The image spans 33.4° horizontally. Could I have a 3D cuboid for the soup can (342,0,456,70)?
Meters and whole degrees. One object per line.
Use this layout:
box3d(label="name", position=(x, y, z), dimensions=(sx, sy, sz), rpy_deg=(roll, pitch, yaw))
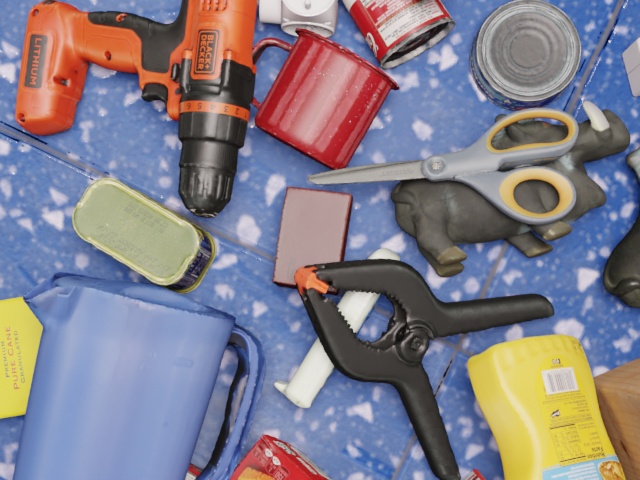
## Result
box3d(label="soup can", position=(0.052, -0.196, 0.843), dimensions=(0.068, 0.068, 0.102), rpy_deg=(-30, 85, -1))

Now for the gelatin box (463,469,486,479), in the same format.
box3d(label="gelatin box", position=(0.106, 0.213, 0.799), dimensions=(0.073, 0.089, 0.030), rpy_deg=(-43, 88, -2))

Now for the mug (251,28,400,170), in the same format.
box3d(label="mug", position=(-0.009, -0.112, 0.828), dimensions=(0.117, 0.093, 0.081), rpy_deg=(30, 92, 3))

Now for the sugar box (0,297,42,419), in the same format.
box3d(label="sugar box", position=(-0.246, 0.093, 0.838), dimensions=(0.176, 0.048, 0.093), rpy_deg=(-11, 88, -1))

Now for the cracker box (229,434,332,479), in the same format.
box3d(label="cracker box", position=(-0.045, 0.272, 0.766), dimensions=(0.213, 0.072, 0.164), rpy_deg=(-52, 47, -3))

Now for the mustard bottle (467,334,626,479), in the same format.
box3d(label="mustard bottle", position=(0.174, 0.166, 0.764), dimensions=(0.096, 0.058, 0.191), rpy_deg=(-1, 66, -36))

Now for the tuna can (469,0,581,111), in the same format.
box3d(label="tuna can", position=(0.164, -0.148, 0.853), dimensions=(0.086, 0.034, 0.086), rpy_deg=(0, 85, 1))

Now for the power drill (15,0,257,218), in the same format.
box3d(label="power drill", position=(-0.140, -0.114, 0.821), dimensions=(0.188, 0.057, 0.184), rpy_deg=(5, 84, 19))

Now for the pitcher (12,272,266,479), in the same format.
box3d(label="pitcher", position=(-0.142, 0.152, 0.758), dimensions=(0.149, 0.145, 0.243), rpy_deg=(14, 89, 14))

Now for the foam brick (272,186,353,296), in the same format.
box3d(label="foam brick", position=(-0.006, 0.001, 0.837), dimensions=(0.053, 0.051, 0.078), rpy_deg=(9, 86, 3))

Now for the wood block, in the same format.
box3d(label="wood block", position=(0.263, 0.128, 0.742), dimensions=(0.090, 0.206, 0.091), rpy_deg=(-22, 85, -1))

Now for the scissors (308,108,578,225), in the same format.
box3d(label="scissors", position=(0.100, -0.038, 0.790), dimensions=(0.202, 0.016, 0.096), rpy_deg=(-20, 76, 2))

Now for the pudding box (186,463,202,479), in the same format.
box3d(label="pudding box", position=(-0.148, 0.212, 0.831), dimensions=(0.090, 0.039, 0.113), rpy_deg=(30, 85, 4))

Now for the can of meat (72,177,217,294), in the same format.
box3d(label="can of meat", position=(-0.135, -0.003, 0.824), dimensions=(0.102, 0.084, 0.057), rpy_deg=(30, 86, 3))

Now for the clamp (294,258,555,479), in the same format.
box3d(label="clamp", position=(0.066, 0.085, 0.804), dimensions=(0.209, 0.036, 0.164), rpy_deg=(24, 88, -23))
